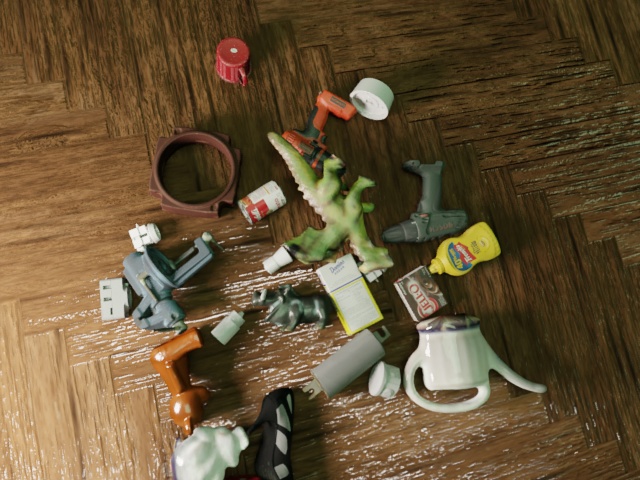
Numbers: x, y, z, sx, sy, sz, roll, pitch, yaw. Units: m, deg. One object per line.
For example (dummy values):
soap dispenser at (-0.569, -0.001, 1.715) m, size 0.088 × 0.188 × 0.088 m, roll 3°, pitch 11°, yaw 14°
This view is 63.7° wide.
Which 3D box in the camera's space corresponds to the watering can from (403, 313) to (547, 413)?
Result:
watering can at (0.362, 0.287, 1.233) m, size 0.348 × 0.226 × 0.103 m, roll -5°, pitch -10°, yaw -8°

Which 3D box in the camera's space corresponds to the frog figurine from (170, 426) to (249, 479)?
frog figurine at (-0.230, 0.466, 1.100) m, size 0.159 × 0.140 × 0.120 m, roll -16°, pitch -24°, yaw 0°

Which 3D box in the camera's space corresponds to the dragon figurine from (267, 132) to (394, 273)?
dragon figurine at (0.004, -0.061, 1.214) m, size 0.409 × 0.246 × 0.120 m, roll 30°, pitch -21°, yaw -5°
